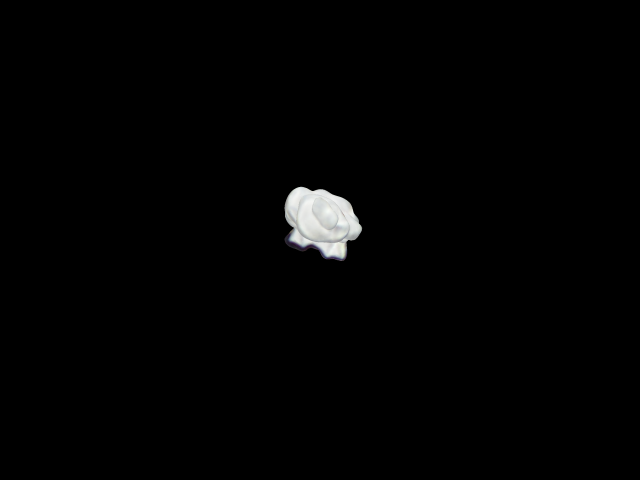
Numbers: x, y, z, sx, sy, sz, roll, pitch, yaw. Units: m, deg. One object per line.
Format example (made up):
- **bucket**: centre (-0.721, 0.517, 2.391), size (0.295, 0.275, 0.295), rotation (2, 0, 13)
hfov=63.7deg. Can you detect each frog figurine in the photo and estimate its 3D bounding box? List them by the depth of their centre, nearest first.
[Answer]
- **frog figurine**: centre (0.003, -0.043, 0.850), size (0.138, 0.124, 0.156), rotation (36, -22, 17)
